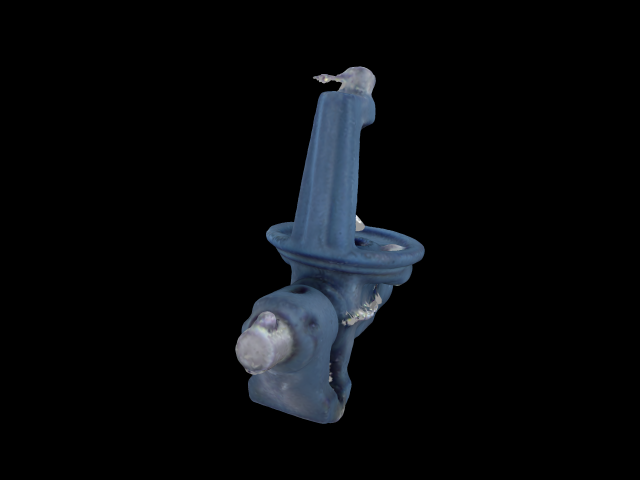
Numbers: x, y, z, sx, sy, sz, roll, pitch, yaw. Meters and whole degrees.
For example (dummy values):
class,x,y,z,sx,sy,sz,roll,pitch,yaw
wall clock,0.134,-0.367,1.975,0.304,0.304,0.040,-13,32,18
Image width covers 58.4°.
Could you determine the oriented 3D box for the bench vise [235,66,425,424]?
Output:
class,x,y,z,sx,sy,sz,roll,pitch,yaw
bench vise,0.016,0.002,0.399,0.121,0.220,0.207,2,27,5
